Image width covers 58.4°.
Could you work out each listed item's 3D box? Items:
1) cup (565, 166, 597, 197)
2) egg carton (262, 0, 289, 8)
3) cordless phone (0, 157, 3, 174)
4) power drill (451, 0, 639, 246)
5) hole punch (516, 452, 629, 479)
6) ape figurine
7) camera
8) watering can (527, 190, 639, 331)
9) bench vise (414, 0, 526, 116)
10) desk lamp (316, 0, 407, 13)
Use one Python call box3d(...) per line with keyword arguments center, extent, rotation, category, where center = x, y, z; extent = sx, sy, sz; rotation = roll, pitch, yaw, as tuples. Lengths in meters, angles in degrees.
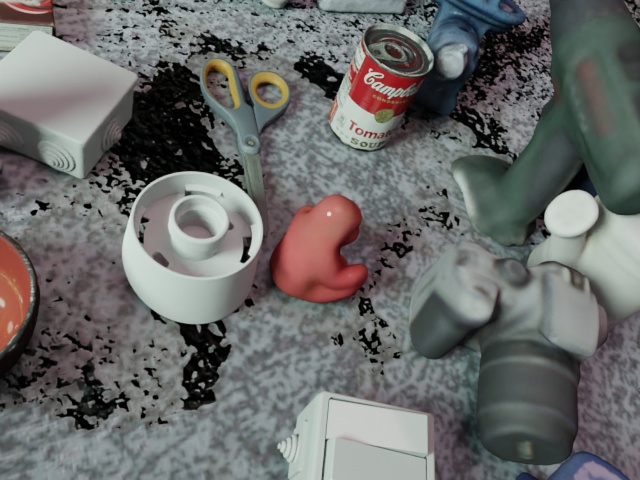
box3d(center=(0.287, -0.069, 0.590), extent=(0.118, 0.095, 0.091), rotation=(12, 54, -13), category="cup")
box3d(center=(-0.066, -0.331, 0.644), extent=(0.107, 0.069, 0.150), rotation=(7, 55, -17), category="egg carton")
box3d(center=(-0.273, -0.115, 0.342), extent=(0.147, 0.185, 0.094), rotation=(44, 53, 11), category="cordless phone")
box3d(center=(0.205, -0.101, 0.507), extent=(0.076, 0.208, 0.229), rotation=(-1, 58, -22), category="power drill")
box3d(center=(0.165, 0.206, 0.357), extent=(0.108, 0.091, 0.101), rotation=(45, 53, 11), category="hole punch")
box3d(center=(0.004, 0.002, 0.432), extent=(0.076, 0.092, 0.077), rotation=(-8, 61, -26), category="ape figurine")
box3d(center=(0.146, 0.083, 0.427), extent=(0.143, 0.100, 0.137), rotation=(22, 52, -6), category="camera")
box3d(center=(0.263, -0.003, 0.472), extent=(0.173, 0.194, 0.100), rotation=(-15, 64, -29), category="watering can")
box3d(center=(0.173, -0.246, 0.585), extent=(0.122, 0.219, 0.207), rotation=(11, 54, -14), category="bench vise")
box3d(center=(0.104, -0.373, 0.648), extent=(0.204, 0.213, 0.118), rotation=(-12, 63, -28), category="desk lamp")
